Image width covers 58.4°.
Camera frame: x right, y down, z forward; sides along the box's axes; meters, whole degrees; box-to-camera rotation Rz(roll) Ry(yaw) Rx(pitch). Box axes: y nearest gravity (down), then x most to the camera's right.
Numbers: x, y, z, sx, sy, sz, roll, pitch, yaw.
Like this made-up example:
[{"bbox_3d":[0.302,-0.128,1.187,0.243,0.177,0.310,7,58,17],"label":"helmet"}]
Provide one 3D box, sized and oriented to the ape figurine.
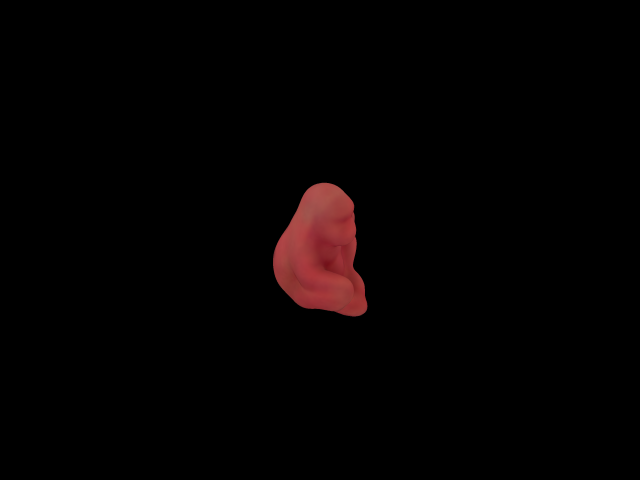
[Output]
[{"bbox_3d":[0.004,0.001,0.400,0.076,0.092,0.078,17,48,17],"label":"ape figurine"}]
